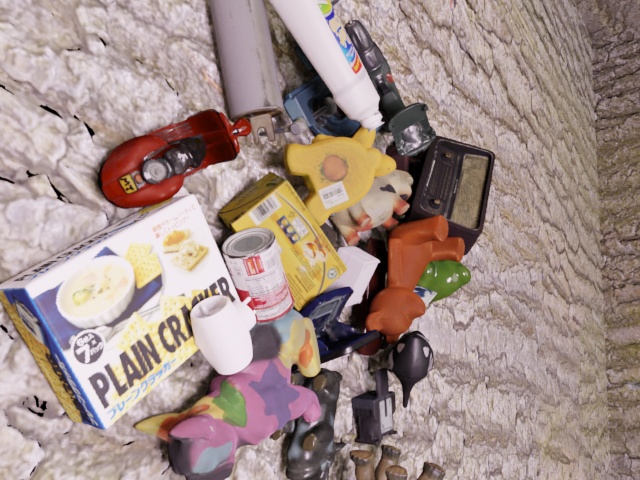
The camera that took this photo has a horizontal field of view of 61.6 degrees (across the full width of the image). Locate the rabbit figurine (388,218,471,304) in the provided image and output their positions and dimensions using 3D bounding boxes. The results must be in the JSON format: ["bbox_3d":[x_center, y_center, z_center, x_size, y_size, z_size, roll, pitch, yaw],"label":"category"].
[{"bbox_3d":[0.201,0.031,1.036,0.121,0.159,0.170,-44,102,-35],"label":"rabbit figurine"}]

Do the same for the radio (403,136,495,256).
[{"bbox_3d":[0.241,-0.090,1.000,0.073,0.131,0.230,105,6,-50],"label":"radio"}]

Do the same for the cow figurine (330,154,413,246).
[{"bbox_3d":[0.090,-0.078,0.939,0.195,0.085,0.127,-23,66,-37],"label":"cow figurine"}]

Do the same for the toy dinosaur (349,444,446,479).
[{"bbox_3d":[0.110,0.432,0.844,0.470,0.105,0.198,33,77,-52],"label":"toy dinosaur"}]

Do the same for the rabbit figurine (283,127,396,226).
[{"bbox_3d":[0.024,-0.112,0.811,0.122,0.162,0.173,58,-2,-5],"label":"rabbit figurine"}]

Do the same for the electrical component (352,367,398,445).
[{"bbox_3d":[0.092,0.279,0.914,0.075,0.048,0.119,-4,87,-52],"label":"electrical component"}]

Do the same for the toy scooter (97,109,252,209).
[{"bbox_3d":[-0.152,-0.098,0.605,0.184,0.135,0.075,-44,119,-44],"label":"toy scooter"}]

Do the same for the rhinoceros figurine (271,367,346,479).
[{"bbox_3d":[-0.011,0.278,0.772,0.112,0.073,0.190,38,53,-55],"label":"rhinoceros figurine"}]

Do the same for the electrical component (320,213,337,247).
[{"bbox_3d":[-0.001,-0.003,0.850,0.078,0.045,0.102,43,52,-37],"label":"electrical component"}]

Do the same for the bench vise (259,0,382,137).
[{"bbox_3d":[0.004,-0.235,0.845,0.223,0.129,0.240,63,38,-18],"label":"bench vise"}]

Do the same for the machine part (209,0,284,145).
[{"bbox_3d":[-0.102,-0.253,0.745,0.079,0.079,0.243,-15,95,-52],"label":"machine part"}]

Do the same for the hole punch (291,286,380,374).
[{"bbox_3d":[0.006,0.131,0.782,0.142,0.116,0.092,-15,76,-60],"label":"hole punch"}]

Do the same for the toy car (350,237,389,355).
[{"bbox_3d":[0.085,0.098,0.935,0.089,0.053,0.202,11,78,-40],"label":"toy car"}]

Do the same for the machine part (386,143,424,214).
[{"bbox_3d":[0.197,-0.129,1.117,0.179,0.056,0.179,14,72,-49],"label":"machine part"}]

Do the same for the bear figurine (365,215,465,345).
[{"bbox_3d":[0.150,0.070,0.879,0.120,0.132,0.196,41,53,-44],"label":"bear figurine"}]

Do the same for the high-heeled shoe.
[{"bbox_3d":[0.162,0.178,0.939,0.249,0.086,0.145,-61,155,-65],"label":"high-heeled shoe"}]

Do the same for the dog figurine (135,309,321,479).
[{"bbox_3d":[-0.104,0.179,0.641,0.219,0.109,0.191,2,83,-49],"label":"dog figurine"}]

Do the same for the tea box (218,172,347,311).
[{"bbox_3d":[-0.049,0.003,0.742,0.098,0.068,0.169,-39,120,-11],"label":"tea box"}]

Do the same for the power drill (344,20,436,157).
[{"bbox_3d":[0.119,-0.258,0.961,0.207,0.086,0.231,59,2,42],"label":"power drill"}]
